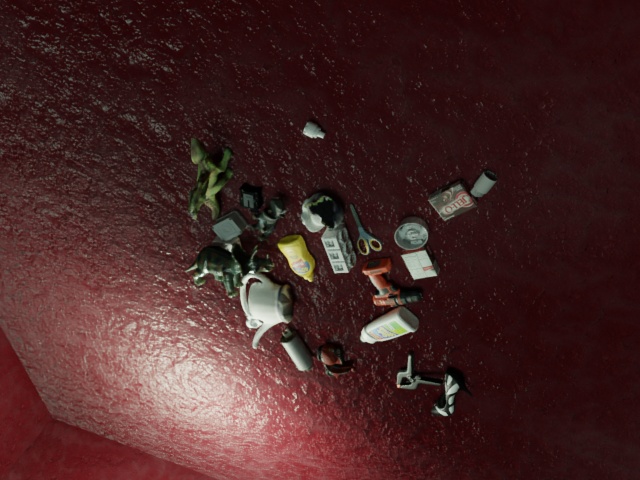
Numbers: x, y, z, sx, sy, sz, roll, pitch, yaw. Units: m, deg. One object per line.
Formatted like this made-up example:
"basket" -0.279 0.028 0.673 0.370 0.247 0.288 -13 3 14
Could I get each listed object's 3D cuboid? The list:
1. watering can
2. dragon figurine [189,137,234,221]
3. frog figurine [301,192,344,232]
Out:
"watering can" -0.204 0.283 2.028 0.224 0.105 0.342 2 111 24
"dragon figurine" -0.383 -0.165 1.695 0.122 0.248 0.400 13 128 8
"frog figurine" 0.005 -0.085 1.689 0.137 0.124 0.158 21 168 -3
